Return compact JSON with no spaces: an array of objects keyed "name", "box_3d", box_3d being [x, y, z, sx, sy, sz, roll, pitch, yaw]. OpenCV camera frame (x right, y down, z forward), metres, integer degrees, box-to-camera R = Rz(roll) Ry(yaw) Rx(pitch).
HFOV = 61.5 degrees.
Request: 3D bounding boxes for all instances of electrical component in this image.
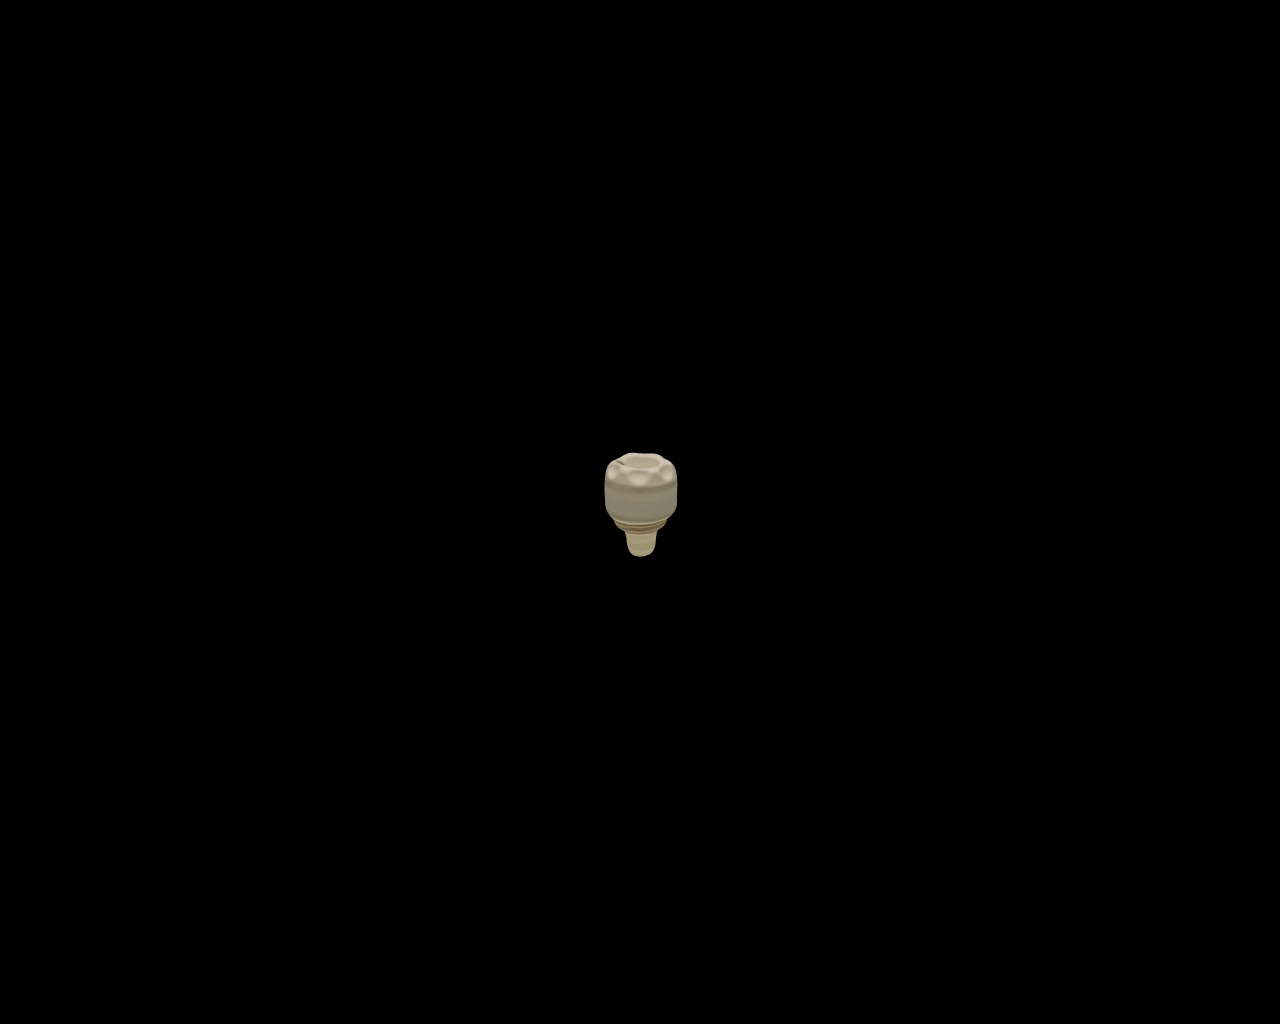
[{"name":"electrical component","box_3d":[0.001,-0.003,0.650,0.043,0.062,0.043,0,22,0]}]
